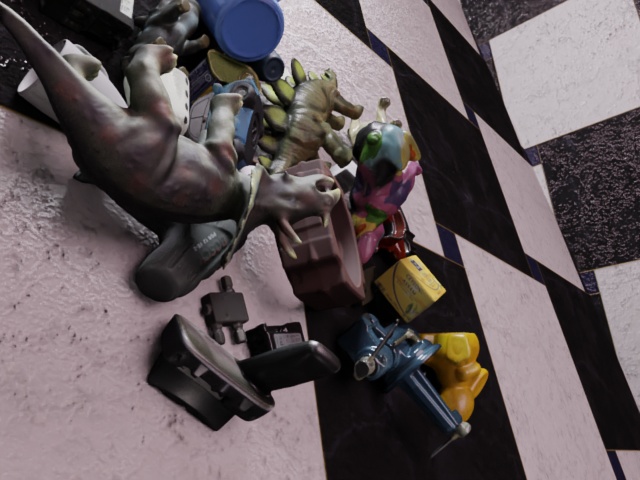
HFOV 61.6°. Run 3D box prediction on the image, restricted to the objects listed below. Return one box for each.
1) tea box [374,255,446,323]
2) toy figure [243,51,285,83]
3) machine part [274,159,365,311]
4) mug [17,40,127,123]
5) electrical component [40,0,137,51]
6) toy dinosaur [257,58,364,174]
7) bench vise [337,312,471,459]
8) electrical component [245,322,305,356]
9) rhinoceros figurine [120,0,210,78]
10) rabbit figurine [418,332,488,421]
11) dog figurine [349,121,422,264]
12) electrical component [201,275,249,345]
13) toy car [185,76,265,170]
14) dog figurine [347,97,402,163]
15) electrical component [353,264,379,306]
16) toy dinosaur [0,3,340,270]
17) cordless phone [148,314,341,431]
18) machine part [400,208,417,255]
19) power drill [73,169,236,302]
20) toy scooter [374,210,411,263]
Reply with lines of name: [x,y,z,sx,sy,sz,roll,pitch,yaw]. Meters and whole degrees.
tea box: [0.172,0.087,1.003,0.098,0.068,0.169,51,16,10]
toy figure: [-0.115,-0.307,0.916,0.155,0.058,0.064,38,-8,44]
machine part: [-0.002,-0.002,0.814,0.201,0.087,0.201,42,35,-66]
mug: [-0.283,-0.174,0.640,0.107,0.081,0.110,47,28,-38]
electrical component: [-0.319,-0.338,0.725,0.134,0.058,0.115,26,45,-41]
toy dinosaur: [-0.036,-0.199,0.971,0.198,0.105,0.471,36,43,-22]
bench vise: [0.145,0.218,0.856,0.241,0.129,0.223,49,10,16]
electrical component: [-0.044,0.153,0.734,0.119,0.048,0.075,13,56,-47]
rhinoceros figurine: [-0.225,-0.296,0.783,0.073,0.112,0.190,50,43,-46]
rabbit figurine: [0.249,0.261,1.016,0.162,0.122,0.173,22,63,-57]
dog figurine: [0.087,-0.073,0.941,0.219,0.109,0.191,-62,156,-12]
electrical component: [-0.124,0.090,0.696,0.063,0.021,0.094,9,59,-50]
toy car: [-0.143,-0.157,0.786,0.109,0.103,0.161,79,21,-68]
dog figurine: [0.117,-0.181,1.143,0.172,0.121,0.190,46,35,-49]
electrical component: [0.068,0.072,0.953,0.102,0.045,0.078,-30,119,-55]
toy dinosaur: [-0.165,-0.085,0.563,0.404,0.131,0.192,18,54,-41]
cordless phone: [-0.081,0.127,0.578,0.146,0.184,0.089,46,40,-22]
machine part: [0.176,-0.037,1.178,0.084,0.039,0.139,18,50,-56]
power drill: [-0.187,-0.045,0.674,0.207,0.086,0.232,55,32,-21]
toy scooter: [0.118,-0.032,1.071,0.135,0.075,0.183,-19,86,-56]
